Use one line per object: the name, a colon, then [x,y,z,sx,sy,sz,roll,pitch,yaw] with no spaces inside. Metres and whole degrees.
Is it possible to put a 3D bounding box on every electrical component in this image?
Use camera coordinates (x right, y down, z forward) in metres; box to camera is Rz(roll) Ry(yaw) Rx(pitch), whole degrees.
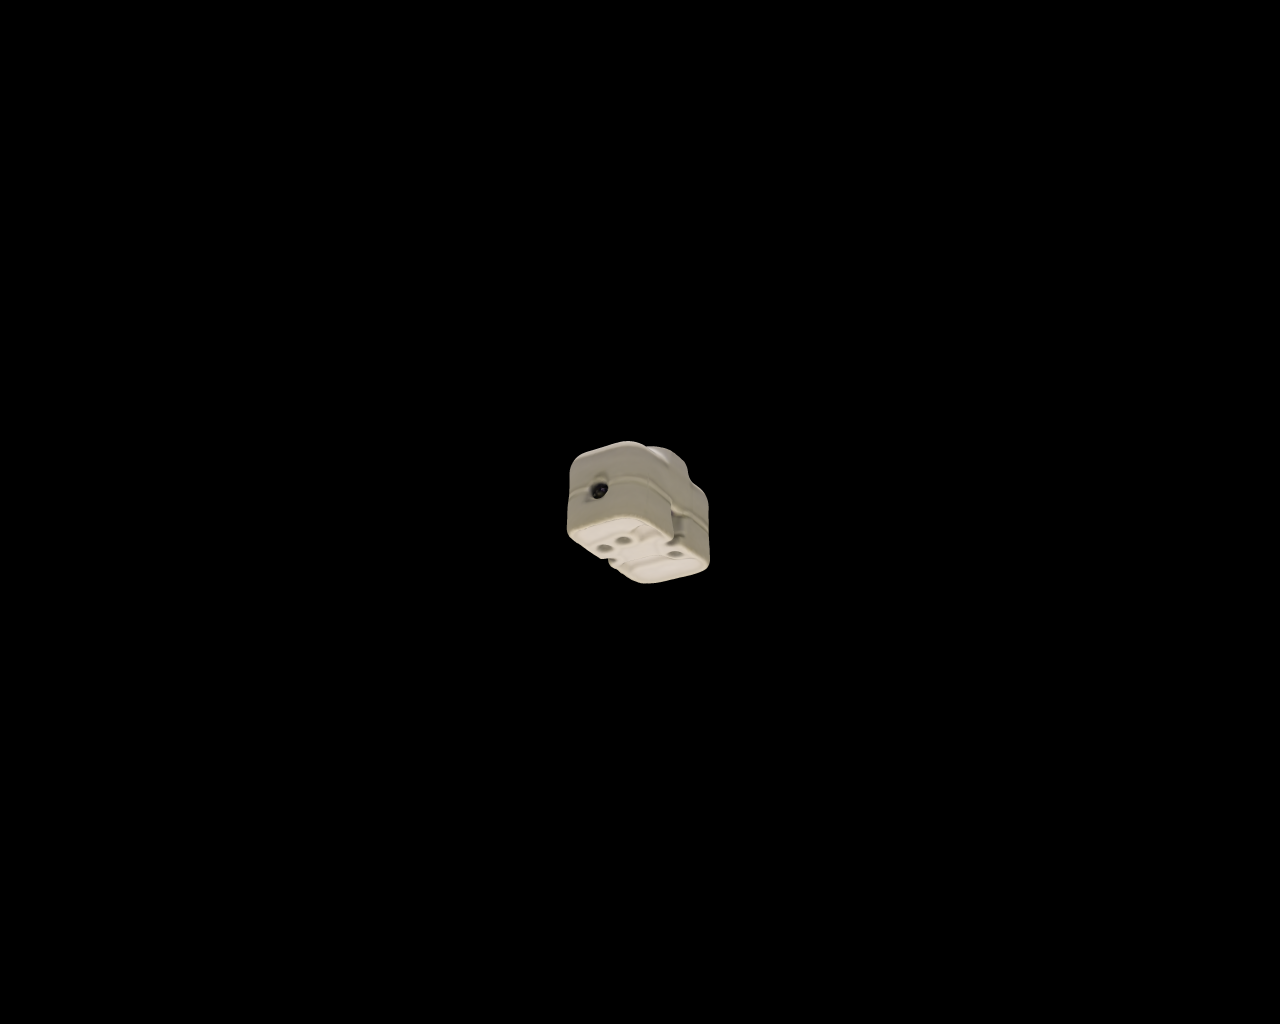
electrical component: [0.001,-0.003,0.650,0.053,0.059,0.095,-16,-31,28]
